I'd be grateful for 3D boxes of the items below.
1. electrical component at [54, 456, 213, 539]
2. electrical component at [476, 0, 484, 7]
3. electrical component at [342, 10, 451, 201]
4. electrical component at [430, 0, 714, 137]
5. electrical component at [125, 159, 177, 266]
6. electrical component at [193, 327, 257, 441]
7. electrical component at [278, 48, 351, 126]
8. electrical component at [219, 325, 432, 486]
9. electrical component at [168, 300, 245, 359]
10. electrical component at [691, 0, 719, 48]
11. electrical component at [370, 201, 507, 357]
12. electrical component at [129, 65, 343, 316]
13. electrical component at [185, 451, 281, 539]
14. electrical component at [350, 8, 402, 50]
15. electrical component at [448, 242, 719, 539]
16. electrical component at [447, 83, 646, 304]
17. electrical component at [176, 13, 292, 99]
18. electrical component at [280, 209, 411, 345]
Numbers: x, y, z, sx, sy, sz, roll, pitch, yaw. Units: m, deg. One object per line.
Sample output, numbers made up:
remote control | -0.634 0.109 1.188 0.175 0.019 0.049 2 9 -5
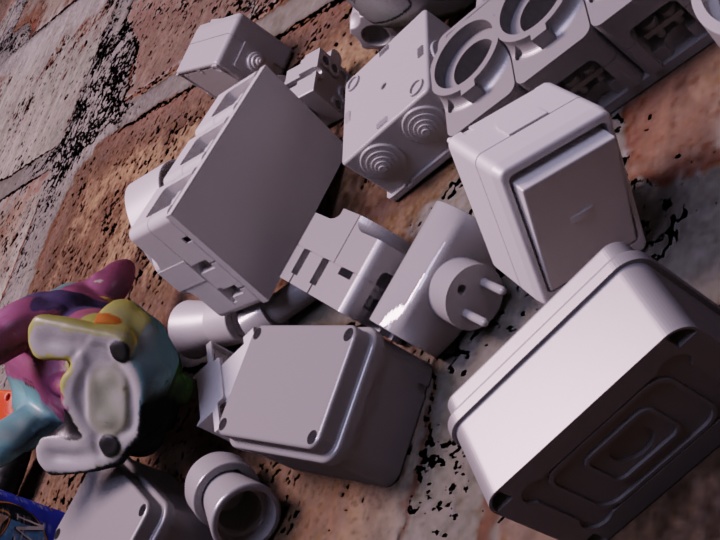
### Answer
electrical component | -0.150 0.176 0.714 0.113 0.057 0.078 22 82 58
electrical component | 0.104 -0.184 0.665 0.066 0.048 0.055 -12 54 29
electrical component | 0.032 -0.108 0.700 0.100 0.048 0.099 -38 36 36
electrical component | 0.115 -0.133 0.595 0.150 0.062 0.089 -35 39 33
electrical component | -0.140 -0.034 0.838 0.064 0.099 0.099 -33 40 26
electrical component | -0.073 0.075 0.704 0.064 0.042 0.081 -44 35 22
electrical component | -0.042 -0.134 0.830 0.055 0.048 0.066 -21 48 35
electrical component | -0.023 0.075 0.621 0.113 0.057 0.078 -4 61 53
electrical component | -0.102 0.039 0.777 0.065 0.044 0.044 -13 54 43
electrical component | 0.200 -0.137 0.480 0.108 0.060 0.108 -34 40 35
electrical component | 0.051 0.010 0.584 0.077 0.043 0.079 -60 32 -1
electrical component | -0.083 -0.054 0.749 0.062 0.089 0.150 -21 34 45
electrical component | -0.079 0.140 0.657 0.045 0.045 0.055 -60 31 -1
electrical component | 0.017 -0.197 0.801 0.043 0.043 0.062 -22 46 45
electrical component | 0.101 0.053 0.448 0.113 0.078 0.057 -47 37 19
electrical component | 0.094 -0.030 0.517 0.062 0.096 0.061 -30 32 -8
electrical component | -0.106 -0.186 0.945 0.096 0.062 0.061 5 68 55
electrical component | 0.000 0.000 0.657 0.055 0.050 0.089 -61 32 -2
